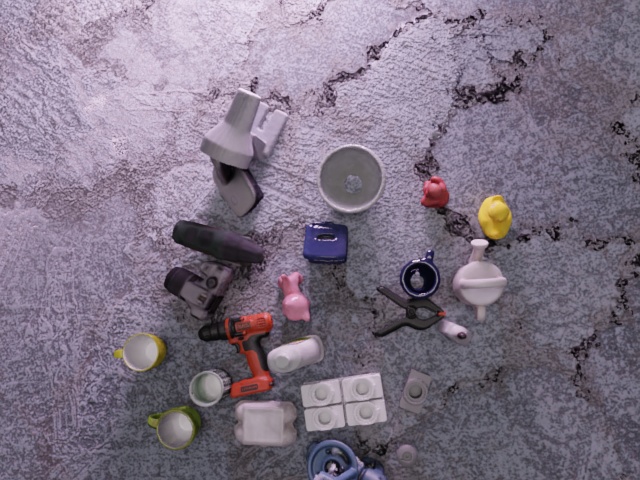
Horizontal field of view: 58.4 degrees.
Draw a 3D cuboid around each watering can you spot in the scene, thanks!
[{"bbox_3d":[0.353,0.089,1.274,0.101,0.194,0.173,-23,82,3],"label":"watering can"}]

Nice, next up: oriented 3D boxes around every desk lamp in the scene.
[{"bbox_3d":[-0.180,-0.259,1.356,0.118,0.213,0.203,26,87,8],"label":"desk lamp"}]

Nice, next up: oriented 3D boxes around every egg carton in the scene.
[{"bbox_3d":[-0.127,0.431,1.348,0.150,0.069,0.107,-1,84,6],"label":"egg carton"}]

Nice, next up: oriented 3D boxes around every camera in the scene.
[{"bbox_3d":[-0.300,0.105,1.385,0.136,0.101,0.143,28,87,8],"label":"camera"}]

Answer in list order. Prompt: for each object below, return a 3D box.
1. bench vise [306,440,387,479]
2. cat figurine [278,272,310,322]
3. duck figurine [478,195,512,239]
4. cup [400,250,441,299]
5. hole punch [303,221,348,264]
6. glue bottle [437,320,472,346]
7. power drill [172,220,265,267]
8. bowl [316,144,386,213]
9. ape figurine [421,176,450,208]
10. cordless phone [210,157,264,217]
[{"bbox_3d":[0.062,0.506,1.244,0.207,0.220,0.121,2,84,6],"label":"bench vise"},{"bbox_3d":[-0.064,0.137,1.349,0.067,0.118,0.128,-21,82,4],"label":"cat figurine"},{"bbox_3d":[0.415,-0.056,1.338,0.077,0.086,0.104,-2,83,6],"label":"duck figurine"},{"bbox_3d":[0.235,0.080,1.337,0.091,0.095,0.118,22,86,8],"label":"cup"},{"bbox_3d":[0.013,0.005,1.370,0.108,0.091,0.101,1,84,6],"label":"hole punch"},{"bbox_3d":[0.306,0.209,1.276,0.078,0.173,0.037,28,87,8],"label":"glue bottle"},{"bbox_3d":[-0.217,0.013,1.332,0.229,0.208,0.076,16,85,7],"label":"power drill"},{"bbox_3d":[0.077,-0.141,1.387,0.167,0.075,0.167,-1,84,6],"label":"bowl"},{"bbox_3d":[0.271,-0.113,1.356,0.076,0.092,0.078,44,90,9],"label":"ape figurine"},{"bbox_3d":[-0.211,-0.140,1.361,0.094,0.185,0.147,-37,81,1],"label":"cordless phone"}]
